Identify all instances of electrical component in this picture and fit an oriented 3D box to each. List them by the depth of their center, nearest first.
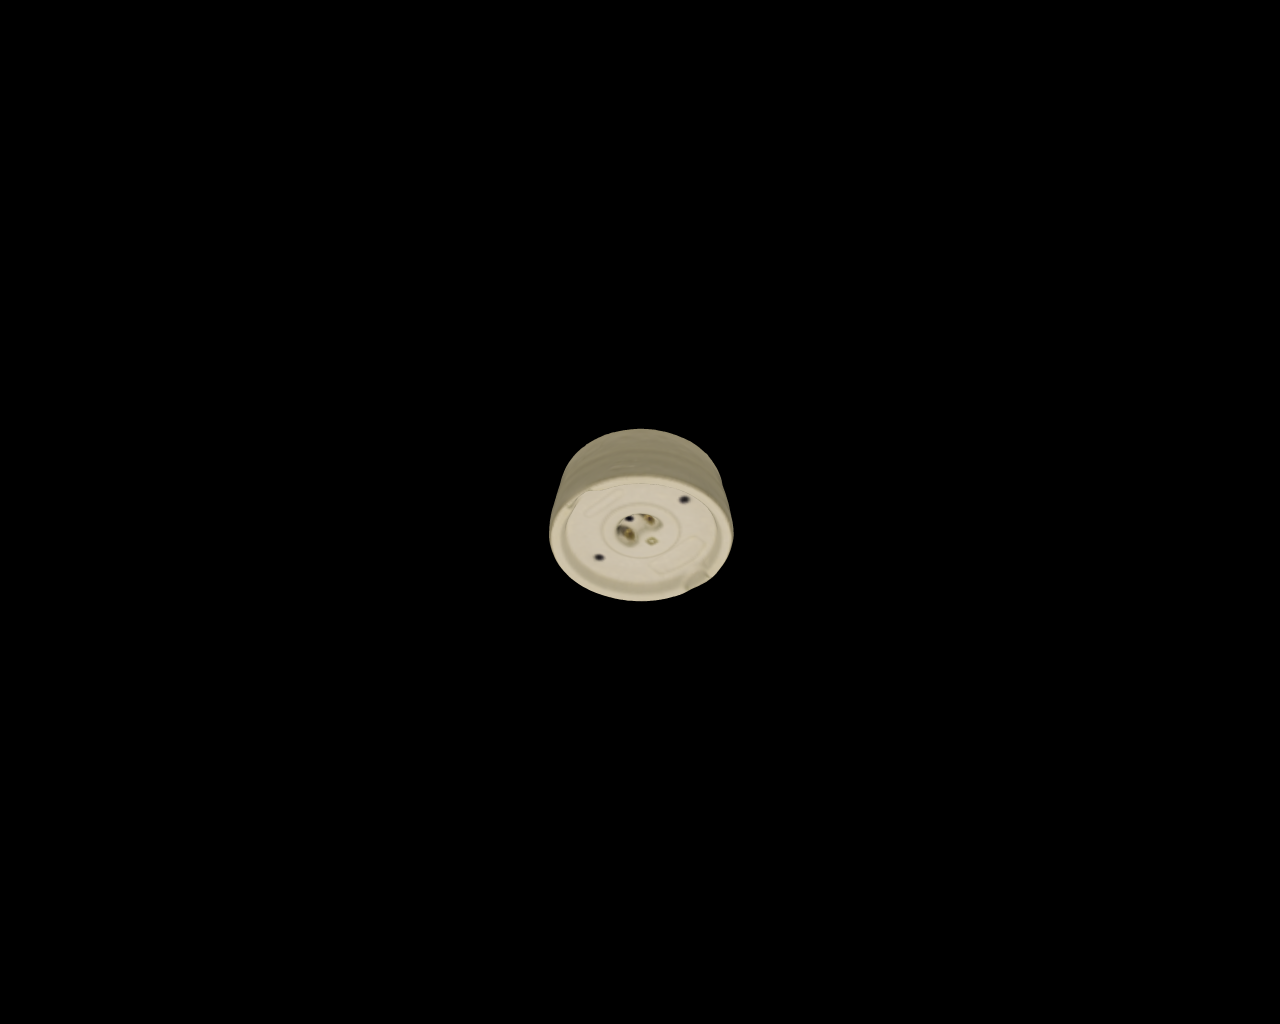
[{"bbox_3d":[0.001,-0.003,0.650,0.108,0.108,0.060,0,44,0],"label":"electrical component"}]
